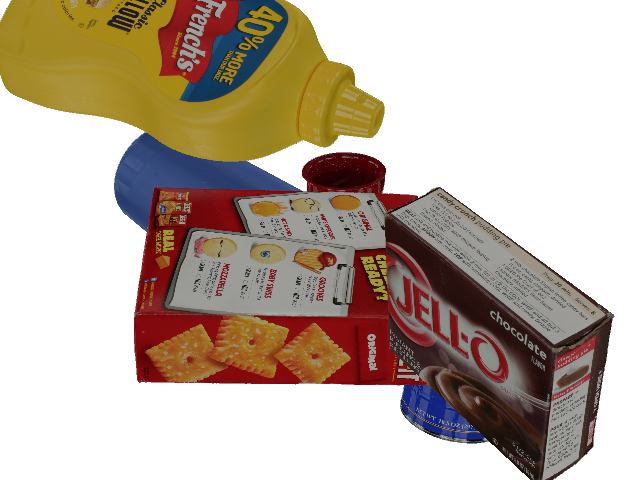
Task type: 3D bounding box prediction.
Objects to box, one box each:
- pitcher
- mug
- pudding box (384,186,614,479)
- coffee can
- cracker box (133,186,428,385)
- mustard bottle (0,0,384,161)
[{"bbox_3d":[-0.094,-0.010,1.027,0.243,0.145,0.148,33,35,33],"label":"pitcher"},{"bbox_3d":[0.034,-0.048,1.204,0.093,0.081,0.117,19,36,31],"label":"mug"},{"bbox_3d":[0.076,0.041,0.482,0.039,0.090,0.114,-29,46,-24],"label":"pudding box"},{"bbox_3d":[0.133,0.096,0.965,0.103,0.140,0.103,7,22,-3],"label":"coffee can"},{"bbox_3d":[-0.025,0.033,0.798,0.213,0.072,0.164,2,34,-5],"label":"cracker box"},{"bbox_3d":[-0.059,-0.088,0.531,0.192,0.096,0.058,20,-34,16],"label":"mustard bottle"}]
